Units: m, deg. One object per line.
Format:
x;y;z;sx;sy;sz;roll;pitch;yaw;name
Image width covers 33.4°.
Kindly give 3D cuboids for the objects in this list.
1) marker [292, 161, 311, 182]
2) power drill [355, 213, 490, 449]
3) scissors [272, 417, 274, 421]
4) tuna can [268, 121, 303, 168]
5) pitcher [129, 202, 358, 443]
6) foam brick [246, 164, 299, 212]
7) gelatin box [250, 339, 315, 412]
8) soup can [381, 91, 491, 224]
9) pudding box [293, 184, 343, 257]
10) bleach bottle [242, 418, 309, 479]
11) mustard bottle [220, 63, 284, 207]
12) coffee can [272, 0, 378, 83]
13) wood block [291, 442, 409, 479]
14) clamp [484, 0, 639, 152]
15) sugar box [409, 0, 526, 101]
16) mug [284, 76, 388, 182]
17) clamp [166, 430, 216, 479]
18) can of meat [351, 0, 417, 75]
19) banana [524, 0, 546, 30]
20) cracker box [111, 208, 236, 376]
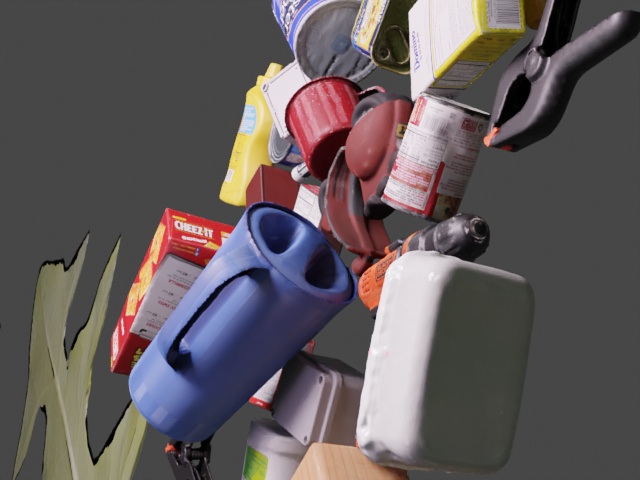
0.000;-0.097;1.244;0.121;0.020;0.020;-35;46;58;marker
0.086;0.083;0.906;0.185;0.057;0.187;139;141;-60;power drill
-0.074;0.282;1.213;0.096;0.016;0.201;136;147;-60;scissors
-0.032;-0.133;1.318;0.086;0.033;0.086;-44;39;52;tuna can
-0.091;0.088;1.051;0.243;0.149;0.145;-49;21;24;pitcher
-0.058;-0.043;1.309;0.053;0.051;0.078;126;148;-45;foam brick
-0.042;0.148;1.190;0.073;0.030;0.089;0;72;67;gelatin box
0.102;-0.072;0.935;0.069;0.068;0.102;43;117;64;soup can
-0.008;0.002;1.186;0.113;0.039;0.090;-71;23;10;pudding box
-0.055;0.317;1.096;0.103;0.068;0.251;-169;89;-67;bleach bottle
-0.080;-0.137;1.400;0.096;0.058;0.191;-154;78;-73;mustard bottle
0.008;-0.248;1.202;0.103;0.102;0.140;-65;25;26;coffee can
0.036;0.276;0.871;0.206;0.090;0.091;-107;36;-50;wood block
0.183;-0.133;0.821;0.120;0.039;0.172;-105;32;-57;clamp
0.123;-0.189;0.925;0.176;0.048;0.093;135;134;-76;sugar box
0.026;-0.119;1.129;0.117;0.093;0.081;-30;44;10;mug
-0.160;0.287;1.381;0.210;0.036;0.164;151;123;-63;clamp
0.077;-0.228;1.092;0.084;0.057;0.102;-129;56;-64;can of meat
0.159;-0.241;0.941;0.198;0.037;0.070;-122;31;-61;banana
-0.145;0.080;1.298;0.072;0.164;0.214;-104;35;-52;cracker box
